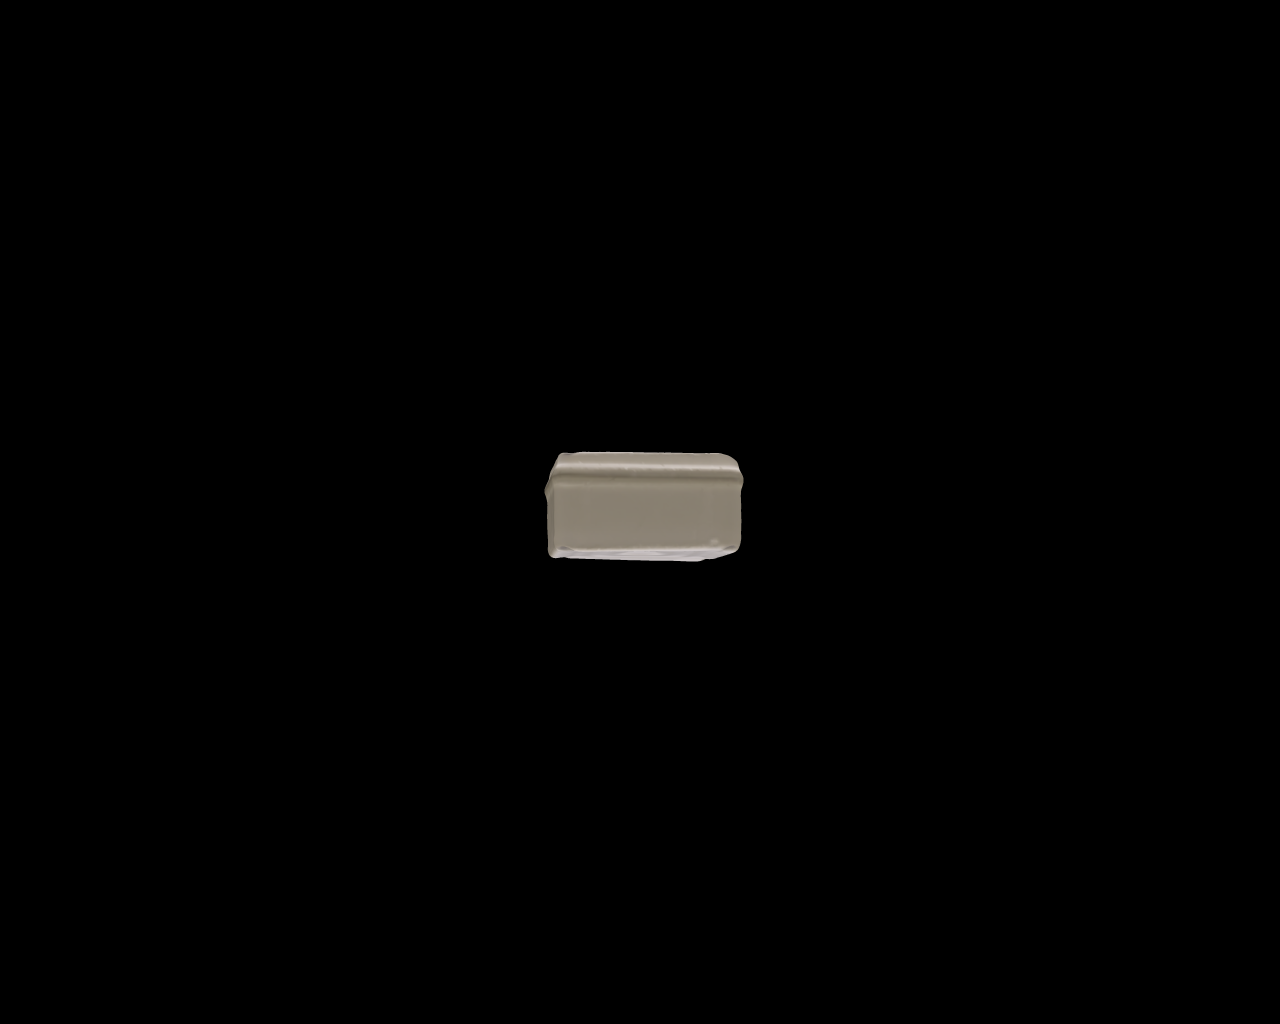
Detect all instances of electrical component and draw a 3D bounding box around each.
[{"bbox_3d":[0.001,-0.003,0.650,0.113,0.057,0.078,1,-7,-9],"label":"electrical component"}]
